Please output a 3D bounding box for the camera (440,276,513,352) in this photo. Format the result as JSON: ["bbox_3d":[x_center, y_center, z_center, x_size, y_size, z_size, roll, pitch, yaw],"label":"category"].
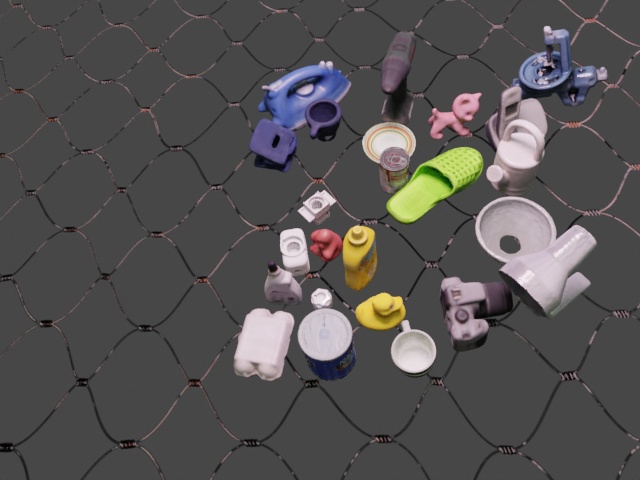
[{"bbox_3d":[0.320,0.137,1.156,0.137,0.101,0.143,-9,60,2],"label":"camera"}]

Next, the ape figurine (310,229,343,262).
[{"bbox_3d":[0.012,0.005,1.270,0.076,0.092,0.077,-9,60,2],"label":"ape figurine"}]

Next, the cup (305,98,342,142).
[{"bbox_3d":[0.007,-0.280,1.427,0.091,0.095,0.118,17,64,15],"label":"cup"}]

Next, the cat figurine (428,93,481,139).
[{"bbox_3d":[0.332,-0.312,1.396,0.127,0.118,0.067,-9,60,2],"label":"cat figurine"}]

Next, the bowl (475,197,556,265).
[{"bbox_3d":[0.417,-0.006,1.240,0.167,0.075,0.167,-3,61,5],"label":"bowl"}]

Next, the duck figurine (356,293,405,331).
[{"bbox_3d":[0.125,0.140,1.184,0.104,0.086,0.077,-8,60,2],"label":"duck figurine"}]

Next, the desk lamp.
[{"bbox_3d":[0.445,0.069,1.114,0.203,0.214,0.117,-36,63,-13],"label":"desk lamp"}]

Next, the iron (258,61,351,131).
[{"bbox_3d":[-0.035,-0.392,1.468,0.258,0.141,0.118,-30,62,-10],"label":"iron"}]

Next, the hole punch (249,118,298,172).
[{"bbox_3d":[-0.112,-0.237,1.419,0.101,0.091,0.109,11,63,13],"label":"hole punch"}]

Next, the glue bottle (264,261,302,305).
[{"bbox_3d":[-0.084,0.087,1.188,0.078,0.173,0.037,2,61,8],"label":"glue bottle"}]

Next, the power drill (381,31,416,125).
[{"bbox_3d":[0.189,-0.384,1.399,0.075,0.209,0.230,9,62,12],"label":"power drill"}]

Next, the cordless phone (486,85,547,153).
[{"bbox_3d":[0.465,-0.295,1.332,0.148,0.185,0.094,-29,62,-10],"label":"cordless phone"}]

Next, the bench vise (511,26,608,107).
[{"bbox_3d":[0.579,-0.427,1.373,0.207,0.220,0.121,-10,60,1],"label":"bench vise"}]

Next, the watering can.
[{"bbox_3d":[0.439,-0.184,1.267,0.100,0.194,0.173,21,65,17],"label":"watering can"}]

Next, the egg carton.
[{"bbox_3d":[-0.115,0.215,1.179,0.107,0.069,0.150,7,62,10],"label":"egg carton"}]
